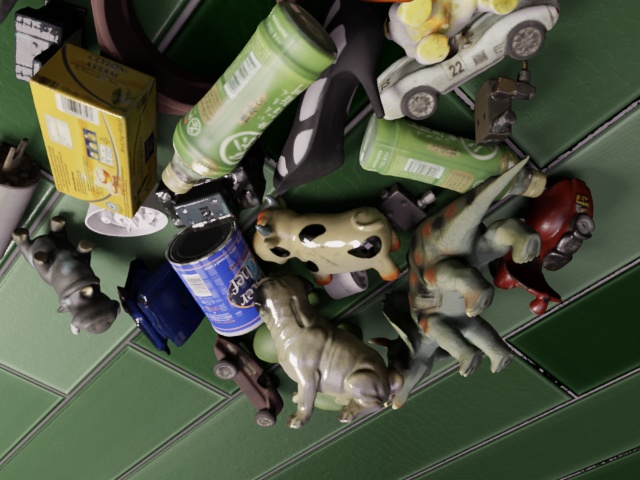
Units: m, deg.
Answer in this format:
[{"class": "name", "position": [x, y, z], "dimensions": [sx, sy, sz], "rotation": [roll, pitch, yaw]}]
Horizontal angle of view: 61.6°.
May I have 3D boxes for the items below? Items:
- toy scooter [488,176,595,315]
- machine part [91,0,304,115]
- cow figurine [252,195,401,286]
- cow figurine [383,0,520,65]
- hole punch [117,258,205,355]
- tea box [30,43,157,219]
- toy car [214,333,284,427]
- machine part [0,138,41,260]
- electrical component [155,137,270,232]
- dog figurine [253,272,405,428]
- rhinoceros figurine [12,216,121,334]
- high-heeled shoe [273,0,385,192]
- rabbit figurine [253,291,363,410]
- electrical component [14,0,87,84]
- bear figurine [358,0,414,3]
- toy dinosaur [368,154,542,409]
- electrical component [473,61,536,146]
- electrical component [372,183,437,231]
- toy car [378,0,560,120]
[{"class": "toy scooter", "position": [0.284, 0.016, 0.679], "dimensions": [0.075, 0.135, 0.183], "rotation": [19, 125, -11]}, {"class": "machine part", "position": [-0.119, -0.229, 0.540], "dimensions": [0.202, 0.087, 0.200], "rotation": [6, 128, 0]}, {"class": "cow figurine", "position": [-0.001, -0.002, 0.704], "dimensions": [0.195, 0.085, 0.127], "rotation": [-4, 138, 23]}, {"class": "cow figurine", "position": [0.142, -0.245, 0.520], "dimensions": [0.167, 0.098, 0.068], "rotation": [-35, 115, 5]}, {"class": "hole punch", "position": [-0.216, 0.082, 0.775], "dimensions": [0.092, 0.116, 0.142], "rotation": [-17, 126, 5]}, {"class": "tea box", "position": [-0.231, -0.108, 0.571], "dimensions": [0.098, 0.068, 0.169], "rotation": [23, 145, -3]}, {"class": "toy car", "position": [-0.114, 0.225, 0.892], "dimensions": [0.053, 0.089, 0.201], "rotation": [-15, 124, 16]}, {"class": "machine part", "position": [-0.434, -0.040, 0.707], "dimensions": [0.079, 0.079, 0.243], "rotation": [32, 122, -20]}, {"class": "electrical component", "position": [-0.124, -0.069, 0.634], "dimensions": [0.115, 0.134, 0.058], "rotation": [-17, 125, 13]}, {"class": "dog figurine", "position": [0.011, 0.127, 0.705], "dimensions": [0.172, 0.121, 0.190], "rotation": [-11, 97, -7]}, {"class": "rhinoceros figurine", "position": [-0.339, 0.049, 0.717], "dimensions": [0.191, 0.073, 0.112], "rotation": [37, 133, 29]}, {"class": "high-heeled shoe", "position": [-0.011, -0.158, 0.615], "dimensions": [0.086, 0.145, 0.249], "rotation": [-13, 169, -40]}, {"class": "rabbit figurine", "position": [-0.026, 0.166, 0.828], "dimensions": [0.170, 0.121, 0.158], "rotation": [11, 127, 13]}, {"class": "electrical component", "position": [-0.284, -0.195, 0.553], "dimensions": [0.048, 0.119, 0.074], "rotation": [16, 129, -9]}, {"class": "bear figurine", "position": [0.020, -0.306, 0.452], "dimensions": [0.120, 0.132, 0.195], "rotation": [-49, 123, -10]}, {"class": "toy dinosaur", "position": [0.162, 0.048, 0.692], "dimensions": [0.131, 0.192, 0.404], "rotation": [-17, 126, -33]}, {"class": "electrical component", "position": [0.197, -0.144, 0.582], "dimensions": [0.045, 0.078, 0.102], "rotation": [-2, 170, 1]}, {"class": "electrical component", "position": [0.106, -0.044, 0.711], "dimensions": [0.063, 0.021, 0.094], "rotation": [37, 125, -23]}, {"class": "toy car", "position": [0.147, -0.192, 0.561], "dimensions": [0.202, 0.073, 0.056], "rotation": [-28, 122, 23]}]
